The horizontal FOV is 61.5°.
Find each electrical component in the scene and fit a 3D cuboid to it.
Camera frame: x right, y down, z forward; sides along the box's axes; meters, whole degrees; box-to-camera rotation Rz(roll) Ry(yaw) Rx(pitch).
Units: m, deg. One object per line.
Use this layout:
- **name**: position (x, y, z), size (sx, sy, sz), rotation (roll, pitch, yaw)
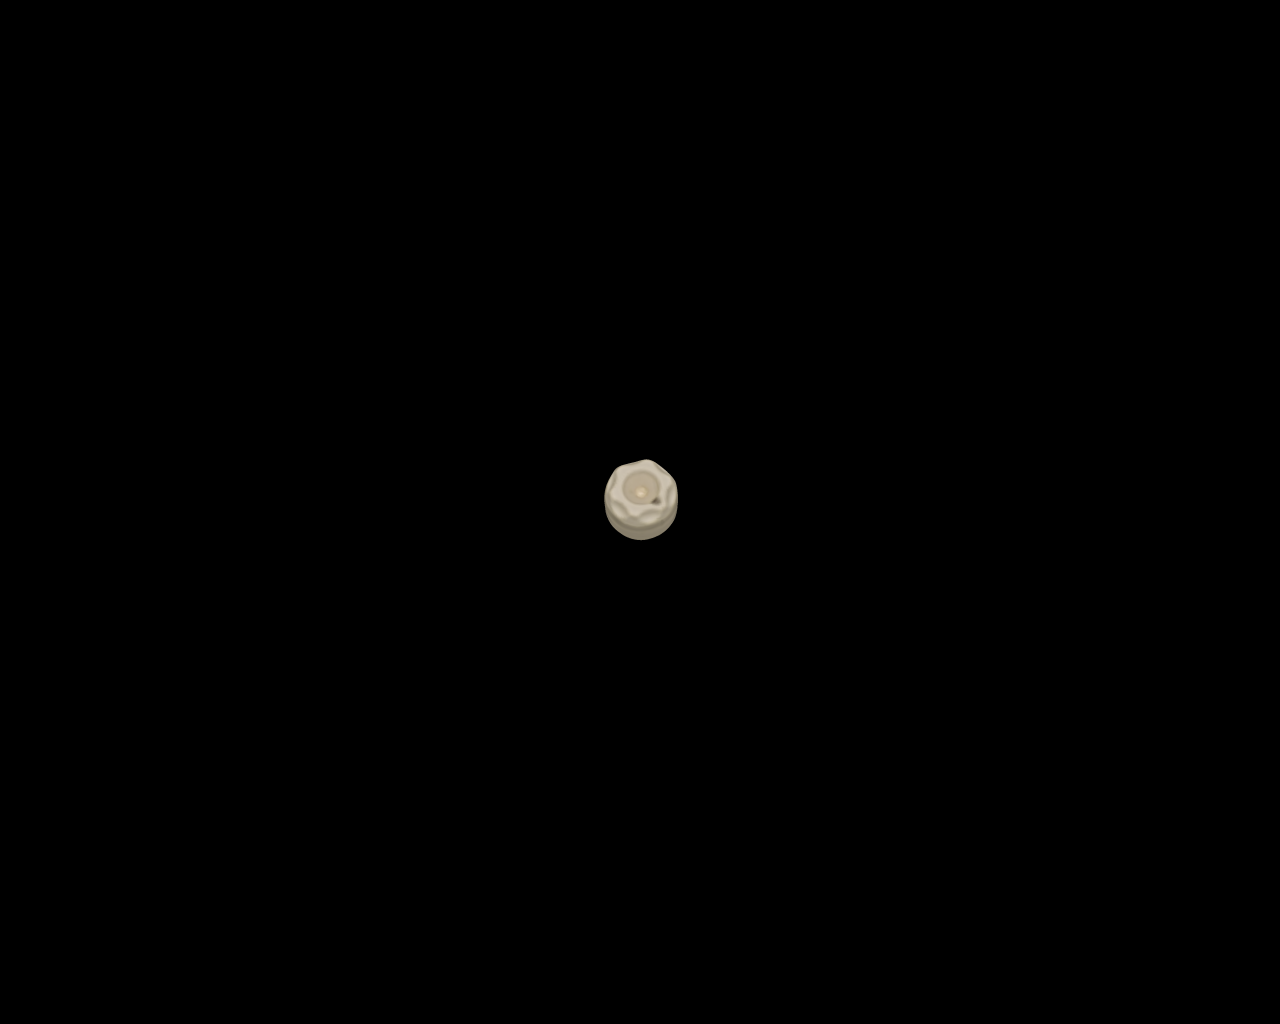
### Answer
- **electrical component**: position (0.001, -0.003, 0.650), size (0.043, 0.043, 0.062), rotation (0, -23, 0)
